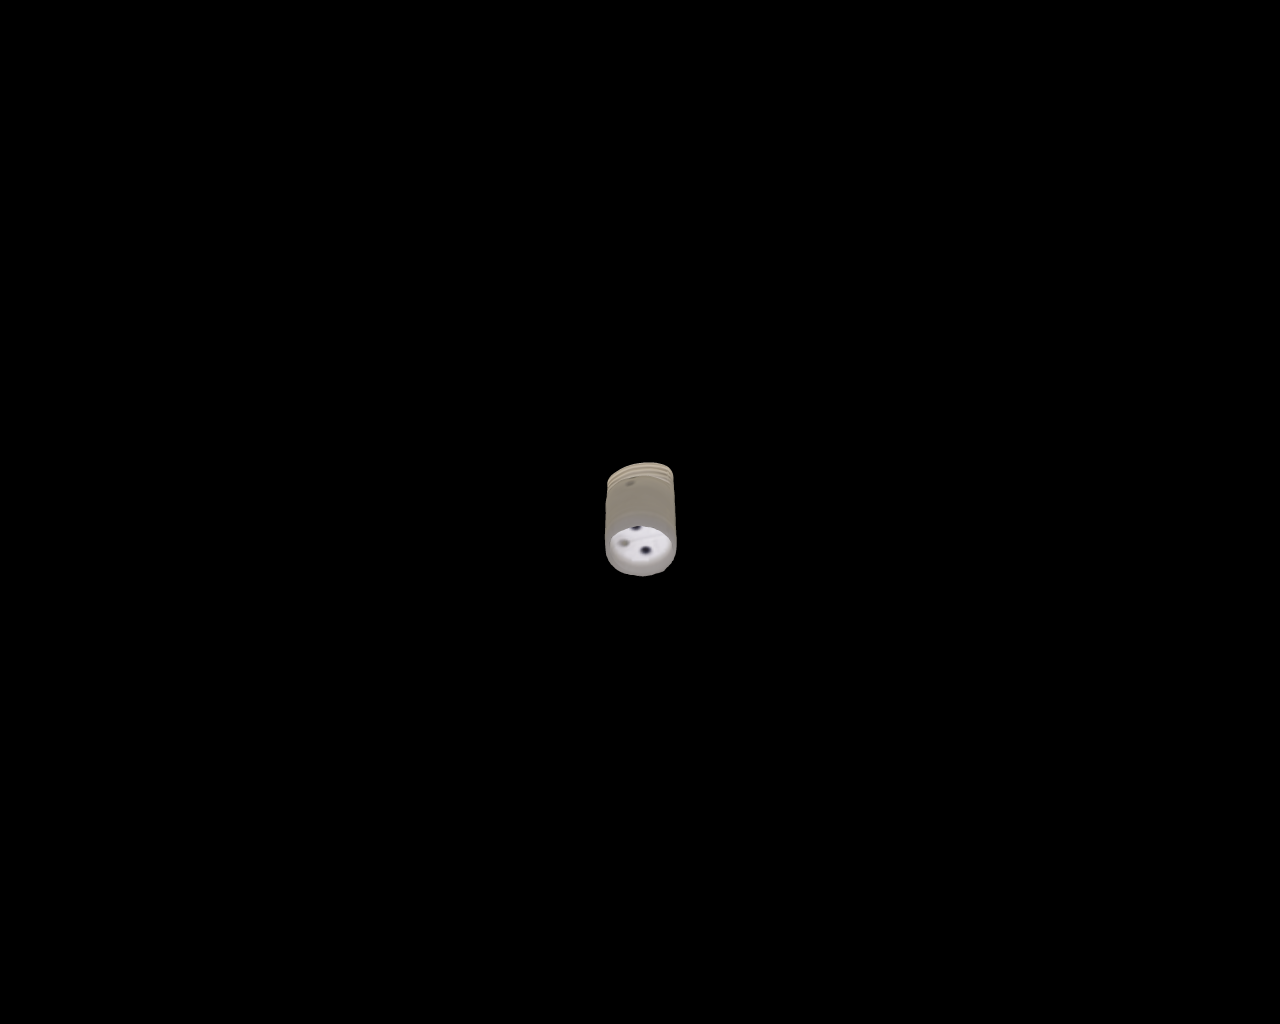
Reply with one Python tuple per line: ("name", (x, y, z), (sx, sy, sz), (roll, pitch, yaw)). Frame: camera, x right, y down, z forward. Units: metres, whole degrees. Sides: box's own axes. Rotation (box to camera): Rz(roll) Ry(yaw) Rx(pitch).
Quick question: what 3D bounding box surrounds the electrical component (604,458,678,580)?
("electrical component", (0.001, -0.003, 0.650), (0.043, 0.043, 0.081), (0, 40, 0))
